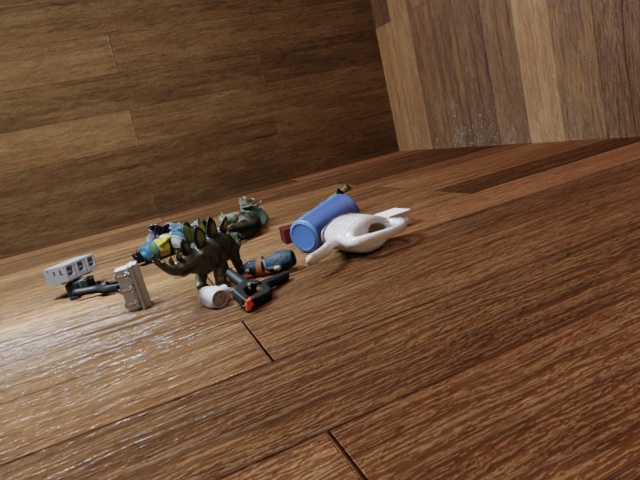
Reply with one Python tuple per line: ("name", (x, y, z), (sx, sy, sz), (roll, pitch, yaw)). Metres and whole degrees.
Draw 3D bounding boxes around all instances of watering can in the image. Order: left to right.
("watering can", (0.075, -0.008, 1.428), (0.350, 0.103, 0.224), (-18, 12, -26))

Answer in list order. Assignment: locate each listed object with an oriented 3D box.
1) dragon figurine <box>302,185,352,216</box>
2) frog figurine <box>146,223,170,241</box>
("dragon figurine", (0.006, -0.101, 1.998), (0.240, 0.122, 0.415), (-26, 2, 34))
("frog figurine", (-0.679, 0.002, 2.220), (0.139, 0.124, 0.156), (-30, -17, -31))
